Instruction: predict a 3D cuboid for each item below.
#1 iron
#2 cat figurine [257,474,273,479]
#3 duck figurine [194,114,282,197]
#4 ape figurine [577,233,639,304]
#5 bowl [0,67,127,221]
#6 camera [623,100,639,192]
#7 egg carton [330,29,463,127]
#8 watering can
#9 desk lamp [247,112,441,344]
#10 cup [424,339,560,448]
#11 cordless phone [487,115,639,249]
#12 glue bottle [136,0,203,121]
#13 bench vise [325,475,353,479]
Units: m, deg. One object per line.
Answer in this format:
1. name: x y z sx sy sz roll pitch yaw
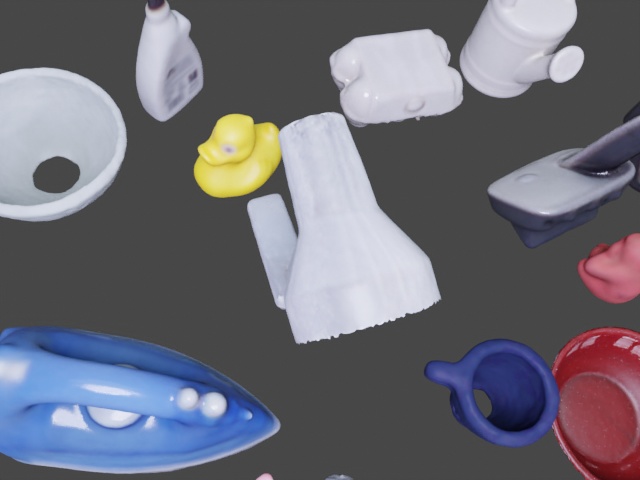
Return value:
1. iron: -0.156 0.127 0.466 0.258 0.141 0.118 8 66 -5
2. cat figurine: -0.068 0.248 0.440 0.067 0.117 0.128 40 68 10
3. duck figurine: -0.085 -0.100 0.603 0.105 0.086 0.077 -33 75 -19
4. ape figurine: 0.322 0.023 0.607 0.078 0.092 0.076 -2 67 -9
5. bowl: -0.276 -0.084 0.575 0.167 0.074 0.167 3 67 -7
6. camera: 0.426 -0.122 0.679 0.137 0.101 0.143 -24 72 -17
7. egg carton: 0.090 -0.188 0.676 0.150 0.069 0.107 -12 69 -13
8. watering can: 0.246 -0.256 0.659 0.101 0.194 0.172 -32 75 -19
9. desk lamp: 0.005 0.002 0.503 0.118 0.213 0.203 -16 70 -14
10. cup: 0.144 0.142 0.529 0.118 0.095 0.092 16 66 -1
11. cordless phone: 0.272 -0.079 0.592 0.148 0.185 0.094 -28 73 -18
12. glue bottle: -0.158 -0.198 0.587 0.037 0.173 0.078 37 67 9
13. bench vise: 0.009 0.277 0.383 0.122 0.219 0.207 -15 70 -14
